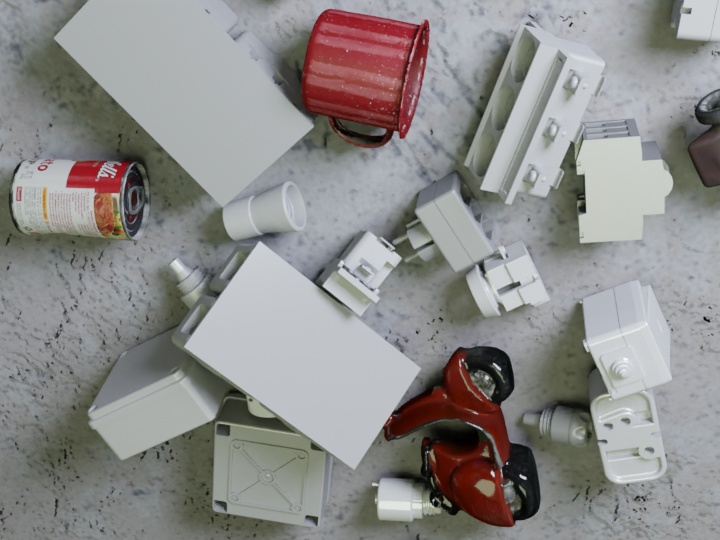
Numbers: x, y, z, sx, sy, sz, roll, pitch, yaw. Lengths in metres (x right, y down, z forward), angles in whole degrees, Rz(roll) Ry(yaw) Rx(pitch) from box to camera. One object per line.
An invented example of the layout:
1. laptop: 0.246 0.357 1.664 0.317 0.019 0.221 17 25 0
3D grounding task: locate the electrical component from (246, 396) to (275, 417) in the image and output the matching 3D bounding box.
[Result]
1. electrical component: -0.066 0.090 0.984 0.079 0.043 0.077 -2 112 -1

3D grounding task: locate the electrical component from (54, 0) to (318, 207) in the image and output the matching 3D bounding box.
1. electrical component: -0.133 -0.159 0.865 0.105 0.060 0.186 -38 105 23

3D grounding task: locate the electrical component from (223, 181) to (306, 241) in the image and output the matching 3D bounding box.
1. electrical component: -0.084 -0.048 0.923 0.065 0.044 0.044 -12 113 20

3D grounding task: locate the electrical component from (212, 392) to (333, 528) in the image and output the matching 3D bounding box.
1. electrical component: -0.082 0.180 1.023 0.109 0.056 0.108 8 117 5

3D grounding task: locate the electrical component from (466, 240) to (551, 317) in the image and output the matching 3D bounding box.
1. electrical component: 0.124 0.010 0.916 0.055 0.048 0.066 -26 109 11

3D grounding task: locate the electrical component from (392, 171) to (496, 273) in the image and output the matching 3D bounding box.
1. electrical component: 0.065 -0.032 0.902 0.077 0.047 0.065 -28 108 20

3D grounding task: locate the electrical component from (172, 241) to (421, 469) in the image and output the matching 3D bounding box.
1. electrical component: -0.055 0.072 0.926 0.186 0.060 0.105 39 77 -20

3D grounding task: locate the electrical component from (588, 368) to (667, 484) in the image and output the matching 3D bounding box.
1. electrical component: 0.235 0.132 0.948 0.054 0.059 0.095 -11 114 14

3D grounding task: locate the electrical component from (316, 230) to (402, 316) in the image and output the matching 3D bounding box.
1. electrical component: 0.000 0.000 0.914 0.042 0.081 0.063 38 87 -10

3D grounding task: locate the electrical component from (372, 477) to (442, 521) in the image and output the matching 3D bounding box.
1. electrical component: 0.050 0.221 1.031 0.078 0.040 0.040 1 116 8

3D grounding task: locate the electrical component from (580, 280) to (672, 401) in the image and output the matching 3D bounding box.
1. electrical component: 0.224 0.059 0.894 0.061 0.096 0.061 -22 111 18

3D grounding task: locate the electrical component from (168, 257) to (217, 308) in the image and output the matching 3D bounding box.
1. electrical component: -0.148 0.015 0.966 0.035 0.035 0.061 -35 103 22

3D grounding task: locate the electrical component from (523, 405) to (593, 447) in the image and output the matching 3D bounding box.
1. electrical component: 0.179 0.140 0.977 0.061 0.035 0.035 7 118 28

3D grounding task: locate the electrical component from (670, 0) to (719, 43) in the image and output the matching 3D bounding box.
1. electrical component: 0.264 -0.214 0.781 0.056 0.050 0.089 7 118 6

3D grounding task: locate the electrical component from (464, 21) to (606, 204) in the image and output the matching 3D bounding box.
1. electrical component: 0.137 -0.120 0.838 0.063 0.078 0.121 9 119 -20

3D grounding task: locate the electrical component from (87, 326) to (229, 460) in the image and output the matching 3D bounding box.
1. electrical component: -0.176 0.104 0.972 0.109 0.108 0.056 -25 112 19
